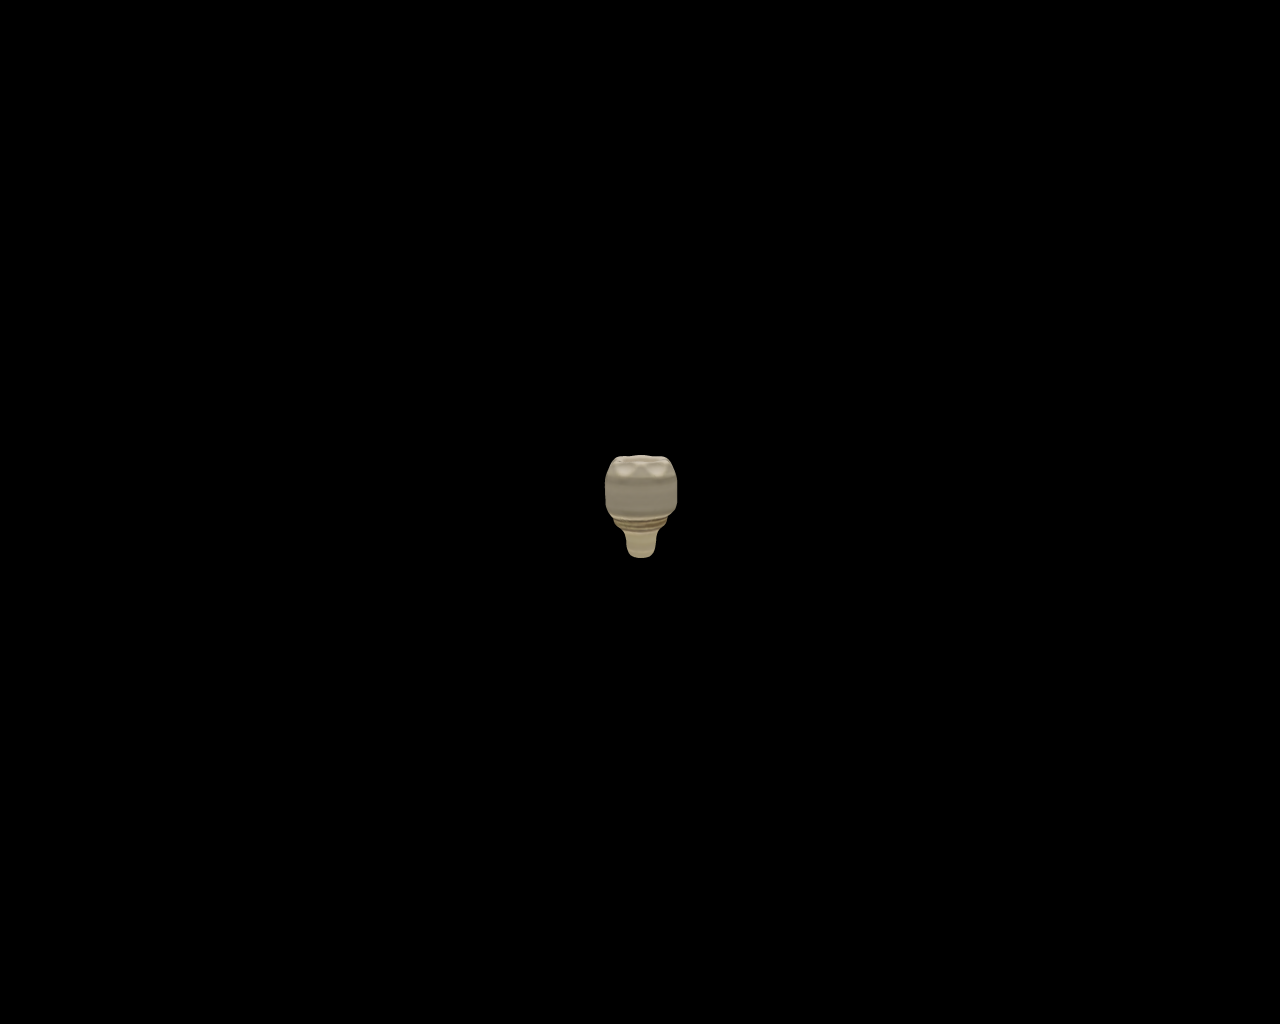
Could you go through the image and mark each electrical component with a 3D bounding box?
[{"bbox_3d":[0.001,-0.003,0.650,0.043,0.062,0.043,0,11,0],"label":"electrical component"}]
